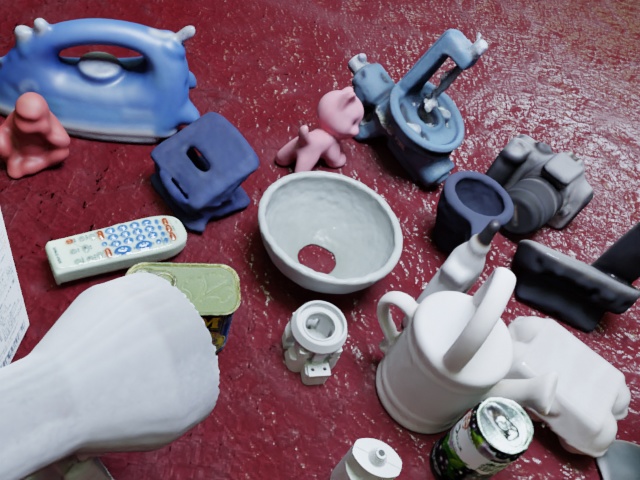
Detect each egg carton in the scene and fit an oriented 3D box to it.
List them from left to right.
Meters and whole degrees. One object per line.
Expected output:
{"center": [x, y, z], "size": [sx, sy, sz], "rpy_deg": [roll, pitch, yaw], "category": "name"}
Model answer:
{"center": [0.255, 0.155, 0.620], "size": [0.150, 0.069, 0.107], "rpy_deg": [39, 50, 15], "category": "egg carton"}

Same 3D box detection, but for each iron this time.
{"center": [-0.274, -0.209, 0.694], "size": [0.259, 0.141, 0.118], "rpy_deg": [0, 51, -20], "category": "iron"}

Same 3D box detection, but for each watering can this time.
{"center": [0.137, 0.101, 0.539], "size": [0.173, 0.194, 0.101], "rpy_deg": [18, 47, -4], "category": "watering can"}

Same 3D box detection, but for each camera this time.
{"center": [0.300, -0.077, 0.812], "size": [0.137, 0.101, 0.143], "rpy_deg": [-31, 66, -37], "category": "camera"}

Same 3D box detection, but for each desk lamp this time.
{"center": [-0.179, 0.139, 0.382], "size": [0.117, 0.213, 0.204], "rpy_deg": [42, 50, 18], "category": "desk lamp"}

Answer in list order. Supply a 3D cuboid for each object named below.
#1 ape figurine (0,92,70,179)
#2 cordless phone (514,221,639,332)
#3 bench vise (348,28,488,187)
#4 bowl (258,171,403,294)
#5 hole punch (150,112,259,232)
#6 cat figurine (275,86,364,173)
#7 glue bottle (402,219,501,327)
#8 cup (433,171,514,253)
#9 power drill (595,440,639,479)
{"center": [-0.320, -0.123, 0.638], "size": [0.078, 0.092, 0.076], "rpy_deg": [10, 48, -11], "category": "ape figurine"}
{"center": [0.333, 0.013, 0.690], "size": [0.147, 0.185, 0.094], "rpy_deg": [22, 47, 0], "category": "cordless phone"}
{"center": [0.120, -0.200, 0.772], "size": [0.207, 0.219, 0.122], "rpy_deg": [30, 48, 7], "category": "bench vise"}
{"center": [0.006, 0.002, 0.658], "size": [0.167, 0.074, 0.167], "rpy_deg": [10, 48, -11], "category": "bowl"}
{"center": [-0.136, -0.082, 0.669], "size": [0.101, 0.091, 0.108], "rpy_deg": [-27, 64, -35], "category": "hole punch"}
{"center": [0.009, -0.151, 0.761], "size": [0.067, 0.117, 0.128], "rpy_deg": [41, 50, 17], "category": "cat figurine"}
{"center": [0.146, 0.037, 0.611], "size": [0.037, 0.173, 0.078], "rpy_deg": [41, 50, 17], "category": "glue bottle"}
{"center": [0.183, -0.016, 0.723], "size": [0.092, 0.095, 0.118], "rpy_deg": [17, 47, -5], "category": "cup"}
{"center": [0.352, 0.194, 0.527], "size": [0.076, 0.208, 0.229], "rpy_deg": [12, 48, -9], "category": "power drill"}
